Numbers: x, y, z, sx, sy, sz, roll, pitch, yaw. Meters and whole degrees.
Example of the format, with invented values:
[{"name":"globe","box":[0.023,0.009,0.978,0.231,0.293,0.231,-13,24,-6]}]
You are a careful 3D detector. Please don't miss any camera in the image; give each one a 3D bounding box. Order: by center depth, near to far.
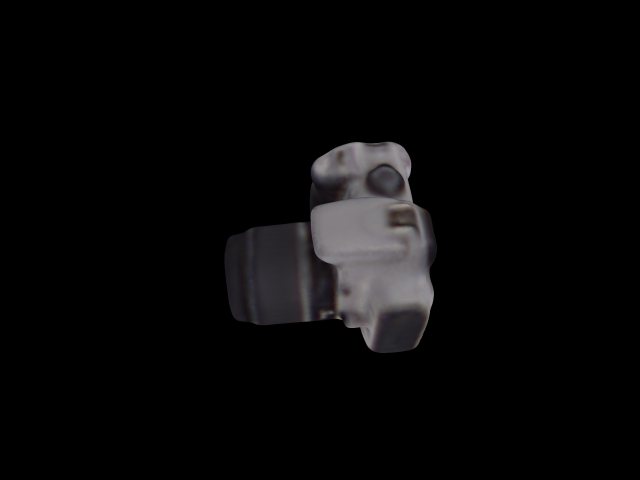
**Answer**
[{"name":"camera","box":[0.004,0.001,0.400,0.137,0.101,0.143,-5,59,-3]}]
